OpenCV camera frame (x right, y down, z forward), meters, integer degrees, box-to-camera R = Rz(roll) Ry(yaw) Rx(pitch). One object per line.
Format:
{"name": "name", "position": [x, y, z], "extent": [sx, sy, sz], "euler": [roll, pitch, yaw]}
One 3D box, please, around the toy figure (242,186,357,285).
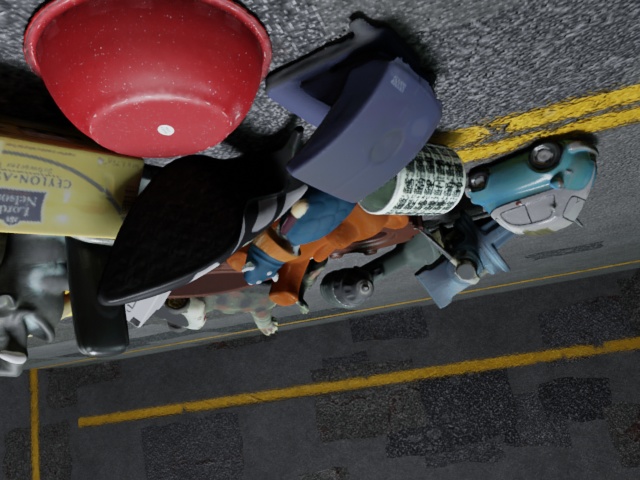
{"name": "toy figure", "position": [-0.029, -0.008, 0.595], "extent": [0.154, 0.058, 0.064], "euler": [-39, 120, 16]}

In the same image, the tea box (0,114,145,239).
{"name": "tea box", "position": [-0.227, -0.050, 0.380], "extent": [0.169, 0.068, 0.098], "euler": [4, -163, -43]}

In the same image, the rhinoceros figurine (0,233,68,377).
{"name": "rhinoceros figurine", "position": [-0.297, 0.044, 0.554], "extent": [0.073, 0.190, 0.112], "euler": [11, 176, 18]}

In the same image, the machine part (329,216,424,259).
{"name": "machine part", "position": [0.066, -0.021, 0.796], "extent": [0.179, 0.056, 0.179], "euler": [-9, 165, -2]}

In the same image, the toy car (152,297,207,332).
{"name": "toy car", "position": [-0.285, 0.096, 0.906], "extent": [0.202, 0.056, 0.073], "euler": [20, 140, 9]}

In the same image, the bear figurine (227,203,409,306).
{"name": "bear figurine", "position": [0.000, -0.006, 0.666], "extent": [0.196, 0.132, 0.120], "euler": [-12, 133, 42]}

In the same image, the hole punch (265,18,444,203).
{"name": "hole punch", "position": [0.033, -0.092, 0.421], "extent": [0.116, 0.092, 0.142], "euler": [-20, 159, 28]}

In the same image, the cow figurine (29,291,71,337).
{"name": "cow figurine", "position": [-0.418, 0.065, 0.677], "extent": [0.195, 0.127, 0.085], "euler": [21, 134, 17]}

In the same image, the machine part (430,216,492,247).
{"name": "machine part", "position": [0.253, -0.006, 0.952], "extent": [0.139, 0.084, 0.039], "euler": [-26, 143, 22]}

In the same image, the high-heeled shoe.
{"name": "high-heeled shoe", "position": [-0.094, -0.015, 0.478], "extent": [0.249, 0.086, 0.145], "euler": [-42, 175, -29]}

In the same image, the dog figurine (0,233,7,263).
{"name": "dog figurine", "position": [-0.430, 0.016, 0.594], "extent": [0.191, 0.121, 0.172], "euler": [2, 166, 15]}

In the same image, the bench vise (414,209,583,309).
{"name": "bench vise", "position": [0.255, -0.004, 0.806], "extent": [0.240, 0.129, 0.223], "euler": [-38, 166, 12]}

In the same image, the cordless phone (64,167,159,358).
{"name": "cordless phone", "position": [-0.185, 0.021, 0.540], "extent": [0.089, 0.184, 0.146], "euler": [-24, 160, 35]}

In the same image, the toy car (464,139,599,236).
{"name": "toy car", "position": [0.272, -0.057, 0.679], "extent": [0.162, 0.103, 0.109], "euler": [-21, 161, 36]}

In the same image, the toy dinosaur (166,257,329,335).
{"name": "toy dinosaur", "position": [-0.175, 0.085, 0.978], "extent": [0.405, 0.131, 0.192], "euler": [2, 149, -15]}

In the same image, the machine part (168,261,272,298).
{"name": "machine part", "position": [-0.174, 0.027, 0.782], "extent": [0.201, 0.087, 0.201], "euler": [-16, 163, 30]}

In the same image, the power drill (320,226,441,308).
{"name": "power drill", "position": [0.104, 0.054, 0.914], "extent": [0.207, 0.086, 0.232], "euler": [-32, -178, -21]}
